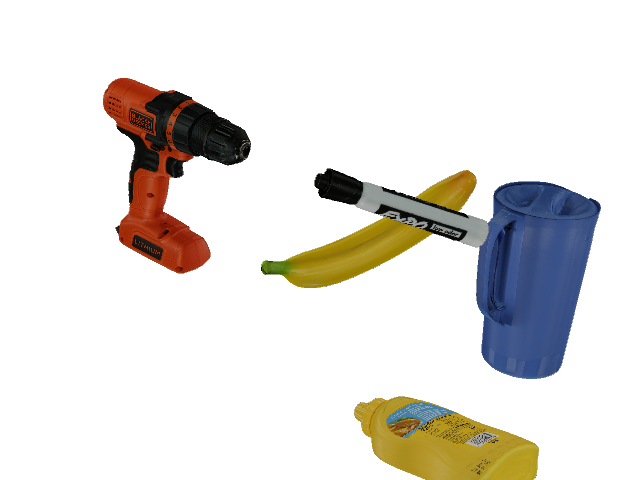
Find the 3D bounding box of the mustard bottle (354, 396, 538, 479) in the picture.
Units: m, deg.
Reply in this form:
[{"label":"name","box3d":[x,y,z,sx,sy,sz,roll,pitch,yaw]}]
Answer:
[{"label":"mustard bottle","box3d":[0.107,0.195,1.033,0.096,0.058,0.192,-17,24,-42]}]

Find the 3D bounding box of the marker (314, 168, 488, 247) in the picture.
[{"label":"marker","box3d":[0.051,-0.021,0.672,0.121,0.020,0.020,17,-7,-22]}]

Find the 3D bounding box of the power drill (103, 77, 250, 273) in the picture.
[{"label":"power drill","box3d":[-0.150,-0.063,1.114,0.185,0.188,0.057,26,35,30]}]

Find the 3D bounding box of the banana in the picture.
[{"label":"banana","box3d":[0.049,-0.002,0.924,0.198,0.037,0.069,-26,-15,9]}]

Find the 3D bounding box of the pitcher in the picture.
[{"label":"pitcher","box3d":[0.269,0.055,1.381,0.149,0.243,0.145,5,23,3]}]
